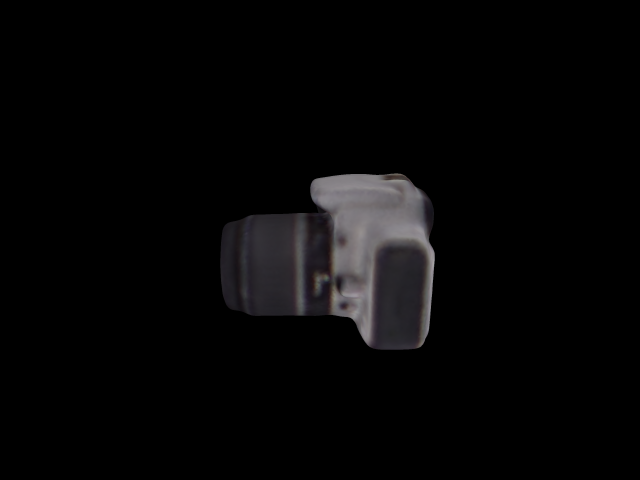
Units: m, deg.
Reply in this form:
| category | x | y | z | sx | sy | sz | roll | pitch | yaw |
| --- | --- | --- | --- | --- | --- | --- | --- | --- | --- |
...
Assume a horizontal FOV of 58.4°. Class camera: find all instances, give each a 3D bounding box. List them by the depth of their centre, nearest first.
| category | x | y | z | sx | sy | sz | roll | pitch | yaw |
| --- | --- | --- | --- | --- | --- | --- | --- | --- | --- |
| camera | 0.004 | 0.001 | 0.400 | 0.137 | 0.101 | 0.143 | -1 | 19 | -2 |
